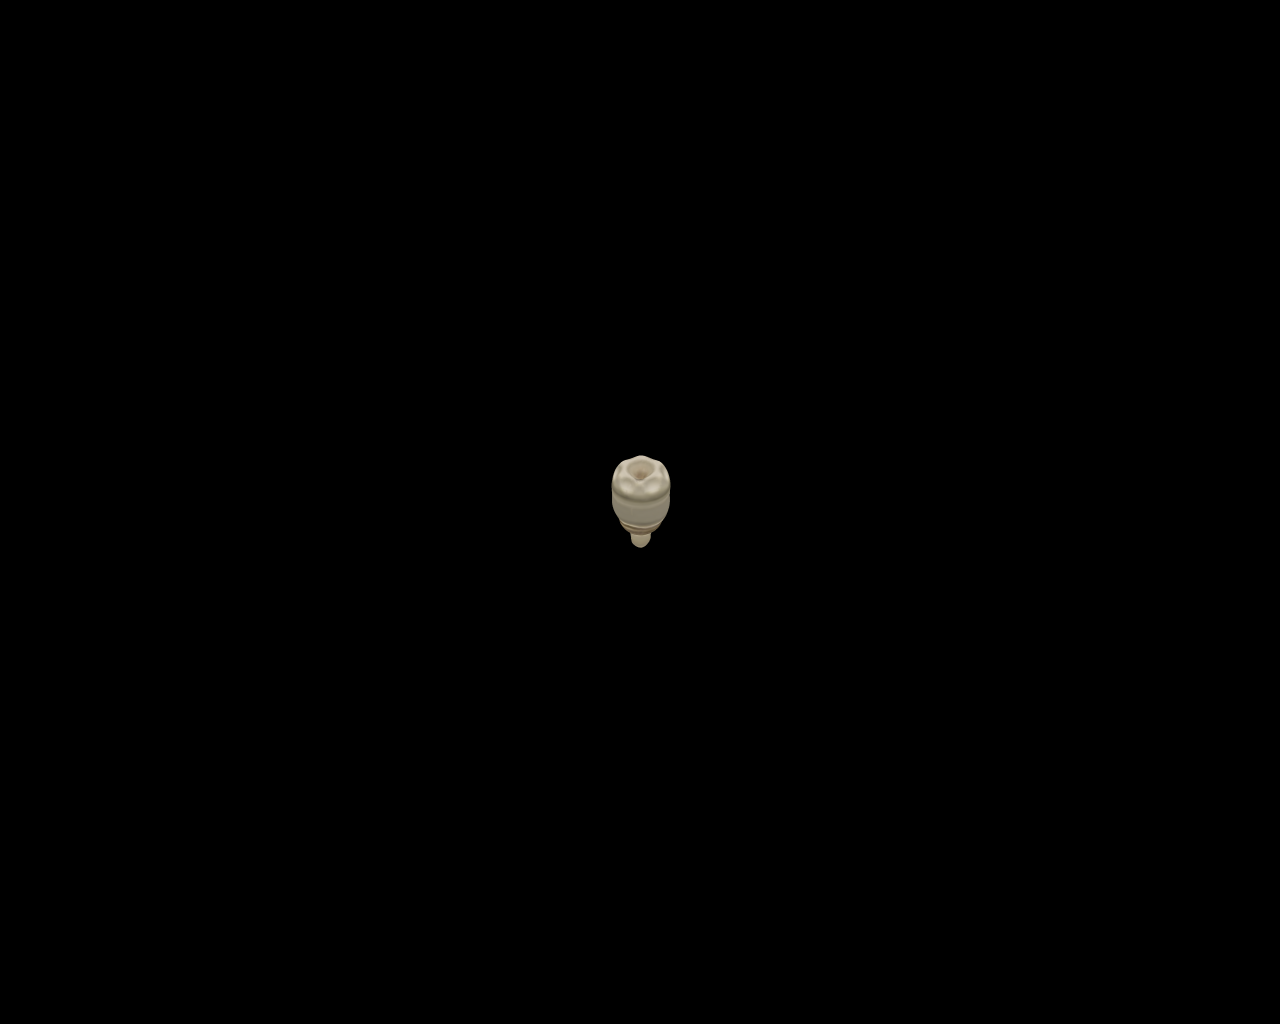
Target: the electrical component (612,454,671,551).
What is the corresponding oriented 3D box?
[{"bbox_3d":[0.001,-0.003,0.650,0.035,0.061,0.035,0,39,0],"label":"electrical component"}]
